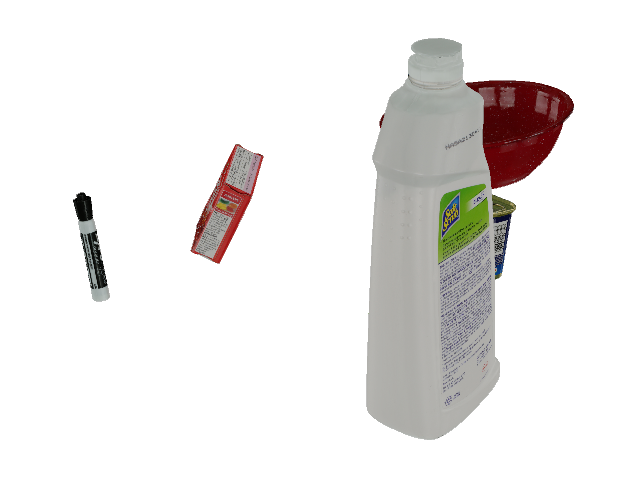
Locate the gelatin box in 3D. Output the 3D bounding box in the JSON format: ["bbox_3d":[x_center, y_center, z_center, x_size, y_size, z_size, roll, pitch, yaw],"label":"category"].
[{"bbox_3d":[-0.081,-0.034,0.927,0.030,0.073,0.089,24,27,-9],"label":"gelatin box"}]

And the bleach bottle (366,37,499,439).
[{"bbox_3d":[0.072,-0.003,0.659,0.068,0.251,0.102,19,36,31],"label":"bleach bottle"}]

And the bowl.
[{"bbox_3d":[0.133,-0.085,0.903,0.162,0.055,0.162,-8,25,4],"label":"bowl"}]

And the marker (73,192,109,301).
[{"bbox_3d":[-0.245,0.007,1.142,0.020,0.121,0.020,-6,21,2],"label":"marker"}]

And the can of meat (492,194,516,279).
[{"bbox_3d":[0.162,-0.010,1.186,0.057,0.084,0.102,-13,28,-39],"label":"can of meat"}]
